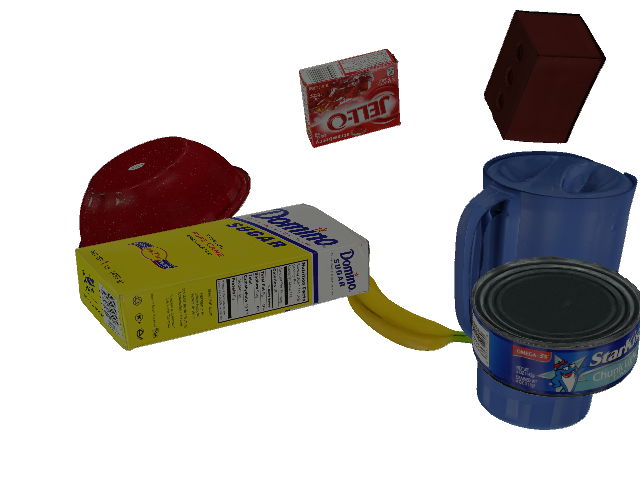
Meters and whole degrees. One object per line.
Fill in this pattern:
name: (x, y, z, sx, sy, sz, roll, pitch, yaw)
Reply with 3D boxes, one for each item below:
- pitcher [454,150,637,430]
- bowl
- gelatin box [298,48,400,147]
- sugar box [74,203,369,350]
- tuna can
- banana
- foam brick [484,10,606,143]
pitcher: (0.197, 0.048, 0.976, 0.149, 0.243, 0.145, 6, 22, 10)
bowl: (-0.143, -0.042, 0.904, 0.162, 0.055, 0.162, -19, 28, 10)
gelatin box: (0.029, -0.131, 0.986, 0.089, 0.073, 0.030, -15, 45, -8)
sugar box: (-0.064, 0.019, 0.714, 0.176, 0.048, 0.093, -15, 26, -26)
tuna can: (0.121, 0.043, 0.549, 0.086, 0.034, 0.086, -3, 28, 2)
banana: (0.075, 0.078, 1.153, 0.069, 0.037, 0.198, 4, 18, -38)
foam brick: (0.154, -0.114, 0.745, 0.051, 0.053, 0.078, -1, -43, -15)
